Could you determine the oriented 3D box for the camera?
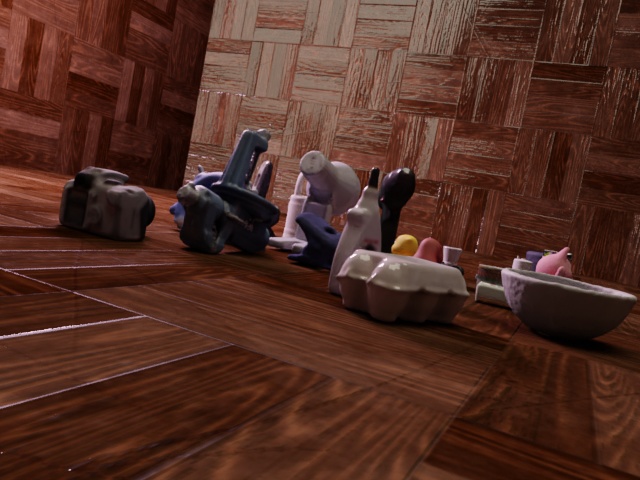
[{"bbox_3d":[-0.323,-0.059,0.929,0.142,0.101,0.137,13,4,28],"label":"camera"}]

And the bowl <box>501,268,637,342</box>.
[{"bbox_3d":[0.319,0.090,0.757,0.167,0.075,0.167,11,4,0],"label":"bowl"}]

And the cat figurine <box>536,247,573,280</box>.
[{"bbox_3d":[0.416,0.069,1.015,0.067,0.118,0.128,12,4,16],"label":"cat figurine"}]

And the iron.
[{"bbox_3d":[-0.187,-0.070,1.157,0.257,0.141,0.119,14,5,39],"label":"iron"}]

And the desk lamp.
[{"bbox_3d":[-0.004,-0.076,1.224,0.117,0.213,0.204,12,4,22],"label":"desk lamp"}]

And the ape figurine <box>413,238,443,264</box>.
[{"bbox_3d":[0.164,0.043,0.870,0.076,0.092,0.077,9,5,-31],"label":"ape figurine"}]

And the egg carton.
[{"bbox_3d":[0.098,0.055,0.676,0.151,0.069,0.107,8,5,-39],"label":"egg carton"}]

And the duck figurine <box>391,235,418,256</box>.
[{"bbox_3d":[0.147,0.034,0.998,0.077,0.086,0.104,10,4,-6],"label":"duck figurine"}]

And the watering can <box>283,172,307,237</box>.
[{"bbox_3d":[-0.023,-0.087,1.464,0.172,0.194,0.101,13,5,30],"label":"watering can"}]

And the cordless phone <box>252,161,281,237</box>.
[{"bbox_3d":[-0.138,-0.095,1.328,0.094,0.185,0.147,9,4,-23],"label":"cordless phone"}]

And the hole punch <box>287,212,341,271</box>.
[{"bbox_3d":[0.009,0.004,1.015,0.100,0.091,0.109,13,4,22],"label":"hole punch"}]

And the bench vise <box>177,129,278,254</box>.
[{"bbox_3d":[-0.137,-0.086,0.953,0.121,0.220,0.208,12,4,15],"label":"bench vise"}]

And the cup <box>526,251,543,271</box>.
[{"bbox_3d":[0.516,0.079,1.311,0.091,0.095,0.118,14,5,37],"label":"cup"}]

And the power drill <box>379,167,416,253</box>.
[{"bbox_3d":[0.146,-0.041,1.175,0.075,0.208,0.229,11,4,-1],"label":"power drill"}]

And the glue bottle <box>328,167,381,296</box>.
[{"bbox_3d":[0.057,-0.011,0.761,0.037,0.173,0.078,14,5,35],"label":"glue bottle"}]
